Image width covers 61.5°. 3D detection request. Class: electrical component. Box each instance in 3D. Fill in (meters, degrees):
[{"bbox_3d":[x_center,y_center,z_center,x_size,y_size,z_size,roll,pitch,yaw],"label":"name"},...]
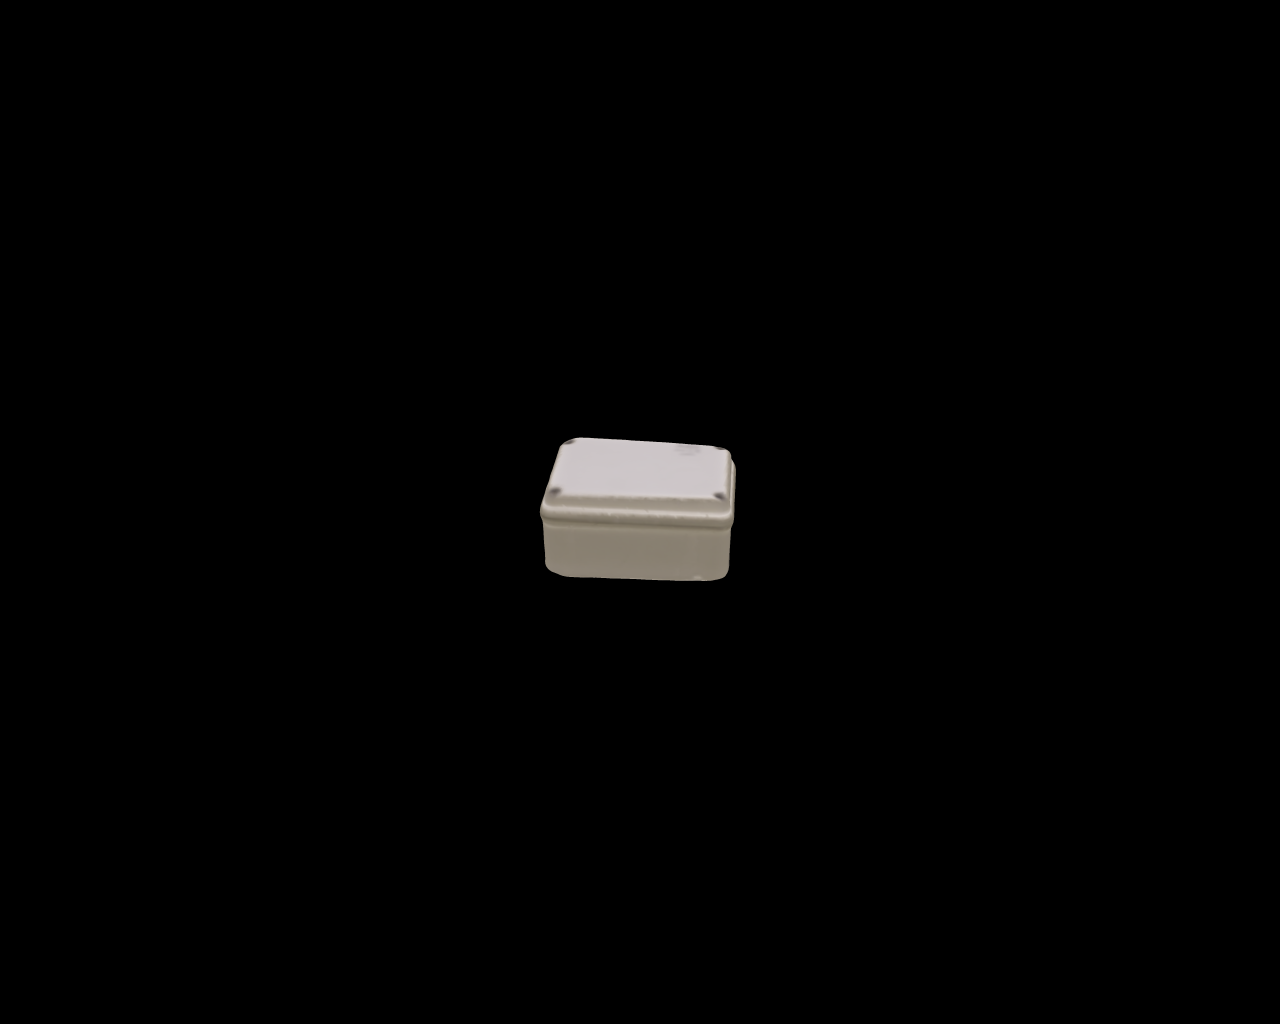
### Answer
[{"bbox_3d":[0.001,-0.003,0.650,0.113,0.057,0.078,3,32,5],"label":"electrical component"}]
